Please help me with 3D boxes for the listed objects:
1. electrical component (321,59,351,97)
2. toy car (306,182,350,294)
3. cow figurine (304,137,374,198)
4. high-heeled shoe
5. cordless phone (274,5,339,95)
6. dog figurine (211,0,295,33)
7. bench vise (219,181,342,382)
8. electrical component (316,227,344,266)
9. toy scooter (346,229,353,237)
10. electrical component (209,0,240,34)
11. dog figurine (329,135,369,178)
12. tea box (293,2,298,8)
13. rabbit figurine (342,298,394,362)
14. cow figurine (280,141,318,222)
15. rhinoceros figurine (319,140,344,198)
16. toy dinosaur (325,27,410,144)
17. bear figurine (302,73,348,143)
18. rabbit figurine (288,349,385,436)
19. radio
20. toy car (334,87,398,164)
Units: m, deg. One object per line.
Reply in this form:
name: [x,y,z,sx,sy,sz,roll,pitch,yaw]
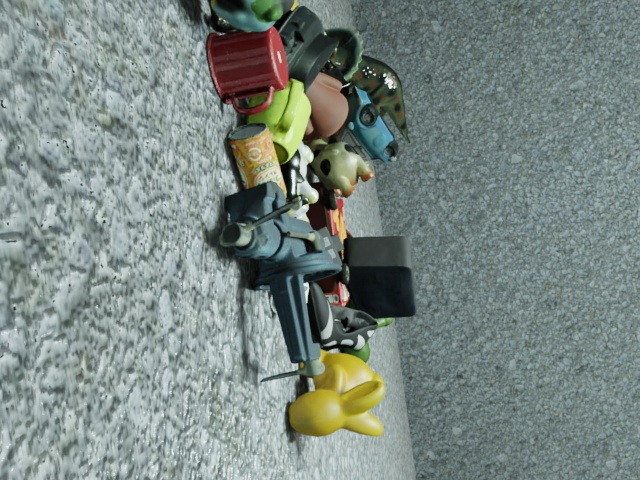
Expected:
electrical component: [0.000,-0.313,1.106,0.134,0.058,0.114,52,-26,20]
toy car: [-0.002,-0.003,0.977,0.053,0.089,0.202,-15,96,-78]
cow figurine: [0.017,-0.148,1.024,0.127,0.085,0.195,55,-7,-13]
high-heeled shoe: [0.044,0.129,0.957,0.086,0.145,0.248,53,-20,34]
cordless phone: [-0.079,-0.302,0.793,0.184,0.089,0.146,38,78,-25]
dog figurine: [-0.117,-0.324,0.552,0.191,0.108,0.219,63,17,-1]
bench vise: [-0.040,0.053,0.675,0.223,0.129,0.240,33,43,-76]
electrical component: [0.001,0.020,0.894,0.119,0.048,0.074,-19,89,-35]
toy scooter: [0.055,0.044,1.256,0.135,0.075,0.183,-118,-173,-72]
electrical component: [-0.119,-0.317,0.710,0.102,0.045,0.078,-48,128,-75]
dog figurine: [0.022,-0.211,1.246,0.190,0.121,0.172,29,44,-61]
tea box: [-0.062,-0.367,0.968,0.169,0.068,0.098,44,39,-71]
rabbit figurine: [0.101,0.222,1.289,0.159,0.121,0.170,41,58,-68]
cow figurine: [-0.050,-0.090,0.845,0.098,0.068,0.167,47,33,-61]
rhinoceros figurine: [0.056,-0.176,1.165,0.190,0.073,0.112,-65,-177,-30]
toy dinosaur: [0.111,-0.368,1.278,0.404,0.192,0.131,16,55,-29]
bear figurine: [-0.044,-0.265,0.949,0.195,0.132,0.120,35,79,-35]
rabbit figurine: [0.023,0.258,0.841,0.173,0.163,0.121,-12,107,-61]
radio: [0.126,0.081,1.090,0.229,0.131,0.073,69,20,-55]
toy car: [0.082,-0.214,1.067,0.161,0.103,0.109,53,17,-28]
